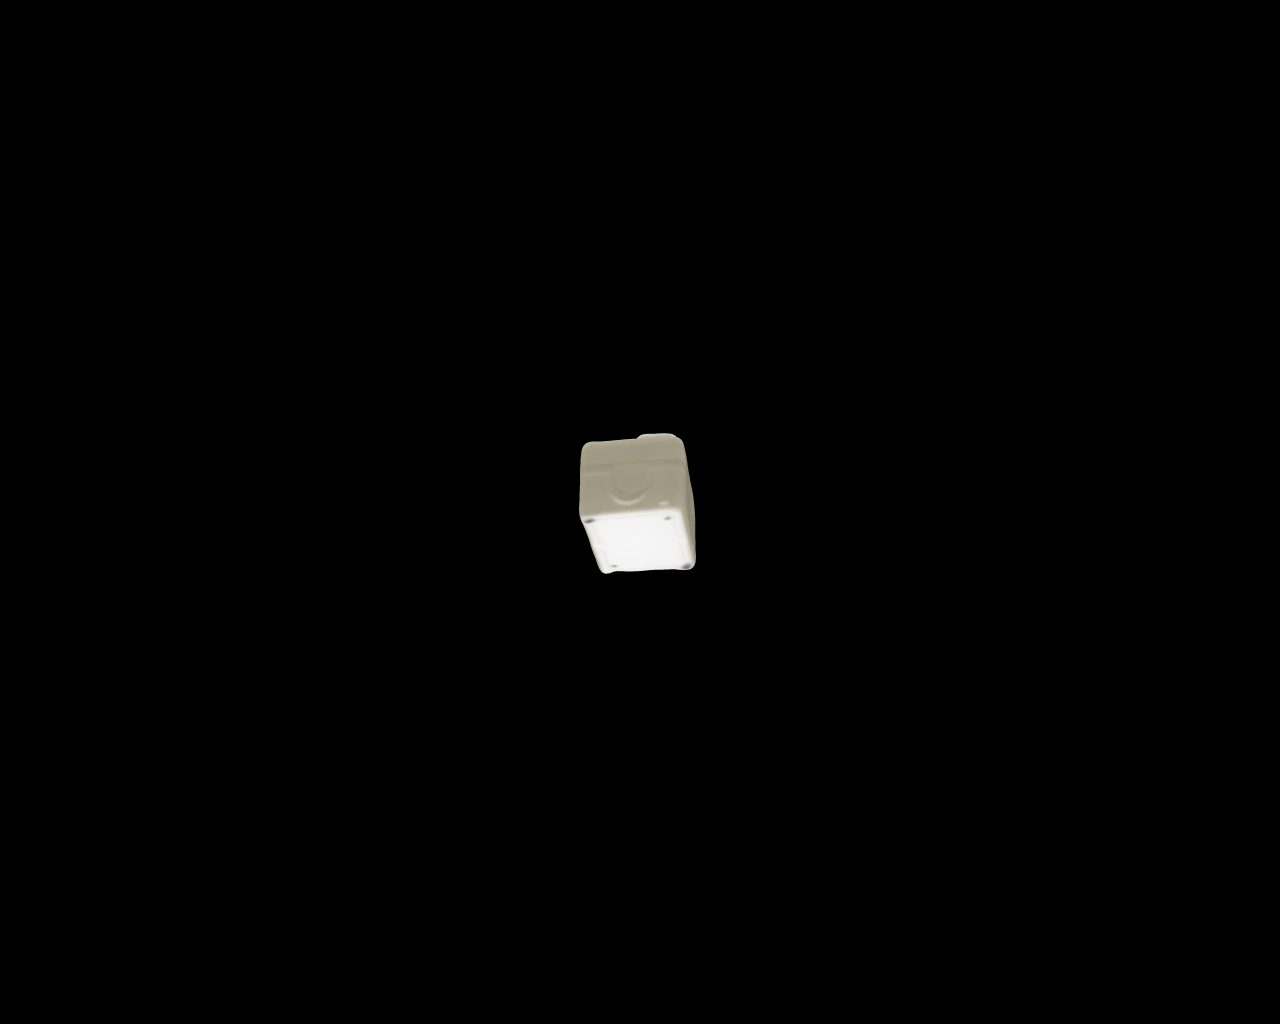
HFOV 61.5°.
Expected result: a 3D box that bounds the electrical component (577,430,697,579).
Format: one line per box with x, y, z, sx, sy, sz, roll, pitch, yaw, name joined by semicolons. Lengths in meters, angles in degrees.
0.001;-0.003;0.650;0.062;0.061;0.096;-4;-29;7;electrical component
